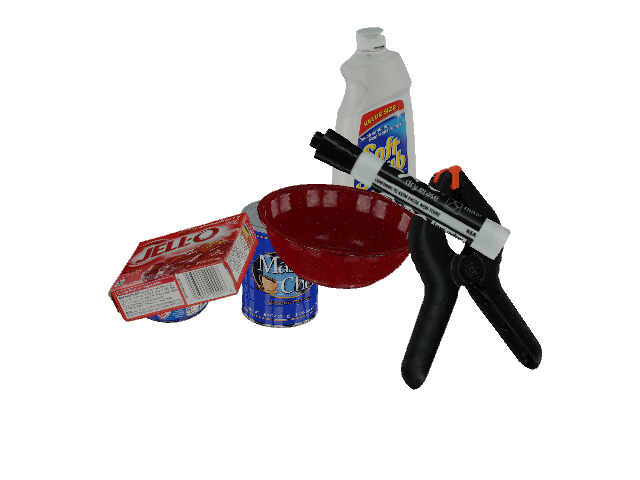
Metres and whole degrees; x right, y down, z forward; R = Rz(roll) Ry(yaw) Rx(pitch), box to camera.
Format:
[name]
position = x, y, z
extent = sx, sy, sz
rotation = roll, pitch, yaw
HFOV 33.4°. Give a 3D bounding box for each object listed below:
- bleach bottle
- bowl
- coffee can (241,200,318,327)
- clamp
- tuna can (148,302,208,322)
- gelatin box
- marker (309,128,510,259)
[bleach bottle]
position = 0.054, -0.108, 1.182
extent = 0.102, 0.251, 0.068
rotation = -10, 24, -12
[bowl]
position = 0.017, 0.001, 1.017
extent = 0.162, 0.055, 0.162
rotation = 6, 24, -3
[coffee can]
position = -0.052, 0.028, 1.393
extent = 0.103, 0.140, 0.103
rotation = 1, 25, -1
[clamp]
position = 0.100, 0.031, 0.822
extent = 0.120, 0.171, 0.039
rotation = -15, -3, -29
[tuna can]
position = -0.158, 0.048, 1.122
extent = 0.086, 0.034, 0.086
rotation = 3, 35, -2
[gelatin box]
position = -0.094, 0.018, 0.741
extent = 0.089, 0.030, 0.073
rotation = -15, 24, 17
[marker]
position = 0.048, -0.027, 0.592
extent = 0.121, 0.020, 0.020
rotation = 30, 3, 6
